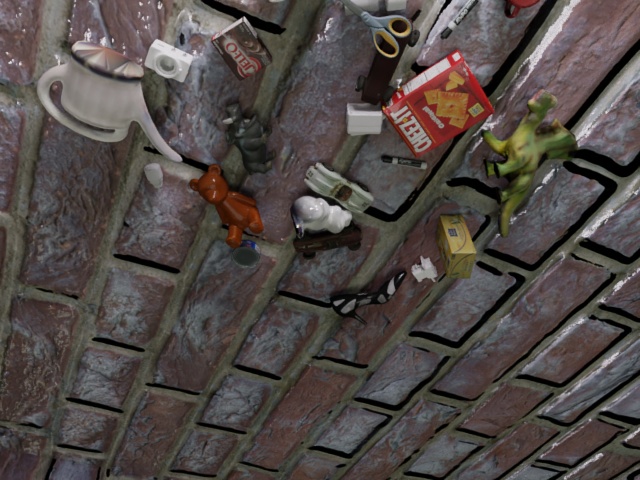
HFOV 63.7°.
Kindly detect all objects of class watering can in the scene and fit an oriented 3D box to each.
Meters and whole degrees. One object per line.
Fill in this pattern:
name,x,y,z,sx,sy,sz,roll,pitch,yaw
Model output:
watering can,-0.460,-0.313,1.179,0.346,0.106,0.220,20,125,-16

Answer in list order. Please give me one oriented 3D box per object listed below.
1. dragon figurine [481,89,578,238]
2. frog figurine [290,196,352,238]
dragon figurine,0.546,-0.196,1.312,0.242,0.125,0.401,-20,128,4
frog figurine,0.004,-0.070,1.388,0.160,0.125,0.135,-19,156,-7
